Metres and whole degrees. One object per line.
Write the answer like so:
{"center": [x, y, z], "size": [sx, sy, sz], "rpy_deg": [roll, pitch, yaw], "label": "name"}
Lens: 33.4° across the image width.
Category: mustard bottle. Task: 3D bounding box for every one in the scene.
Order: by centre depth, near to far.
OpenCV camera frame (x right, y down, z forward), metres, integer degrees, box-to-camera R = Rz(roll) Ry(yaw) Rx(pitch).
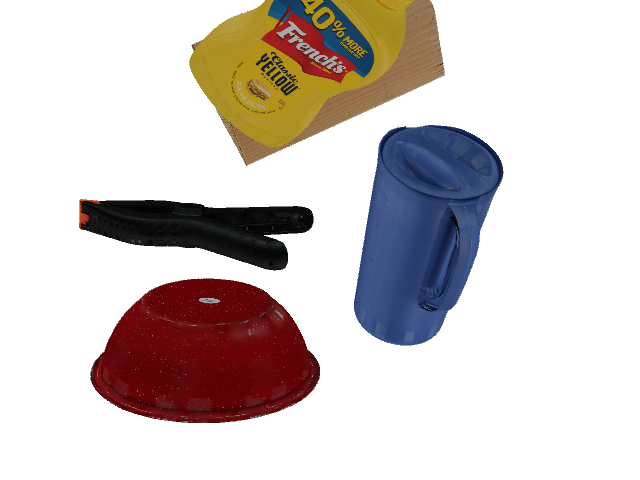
{"center": [0.000, -0.142, 0.728], "size": [0.192, 0.096, 0.058], "rpy_deg": [-30, 21, 41], "label": "mustard bottle"}

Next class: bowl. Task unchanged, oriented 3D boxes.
{"center": [-0.079, 0.067, 0.746], "size": [0.162, 0.055, 0.162], "rpy_deg": [2, 17, -1], "label": "bowl"}

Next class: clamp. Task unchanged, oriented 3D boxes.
{"center": [-0.112, -0.011, 0.936], "size": [0.210, 0.036, 0.164], "rpy_deg": [5, 12, 0], "label": "clamp"}

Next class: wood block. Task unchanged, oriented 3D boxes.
{"center": [0.000, -0.166, 0.988], "size": [0.206, 0.090, 0.091], "rpy_deg": [-25, -40, -5], "label": "wood block"}

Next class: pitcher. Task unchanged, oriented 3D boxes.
{"center": [0.111, 0.007, 1.179], "size": [0.145, 0.243, 0.149], "rpy_deg": [25, 42, 16], "label": "pitcher"}
